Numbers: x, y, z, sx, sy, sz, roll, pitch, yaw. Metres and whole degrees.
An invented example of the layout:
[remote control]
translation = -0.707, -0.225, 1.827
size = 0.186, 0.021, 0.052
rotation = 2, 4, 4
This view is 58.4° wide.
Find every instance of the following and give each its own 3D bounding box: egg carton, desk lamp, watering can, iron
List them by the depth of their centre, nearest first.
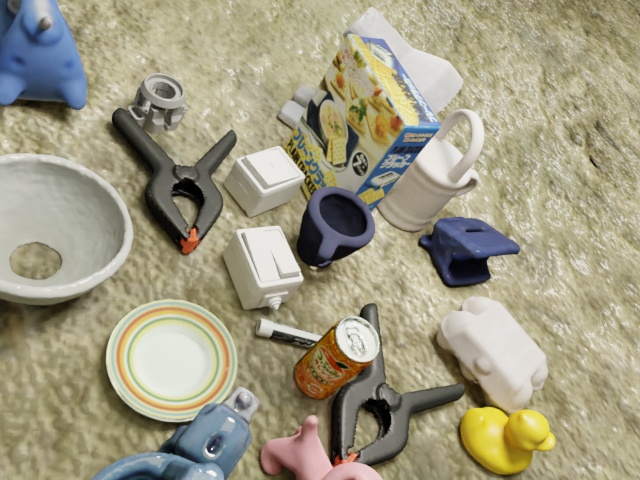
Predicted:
[iron]
translation = -0.350, -0.281, 0.691
size = 0.119, 0.141, 0.258
rotation = -5, 59, -34
[egg carton]
translation = 0.226, 0.149, 0.755
size = 0.107, 0.069, 0.150
rotation = -27, 72, -42
[watering can]
translation = 0.162, -0.106, 0.829
size = 0.173, 0.193, 0.101
rotation = -11, 62, -37
[desk lamp]
translation = 0.074, -0.219, 0.852
size = 0.203, 0.213, 0.118
rotation = 33, 45, -5

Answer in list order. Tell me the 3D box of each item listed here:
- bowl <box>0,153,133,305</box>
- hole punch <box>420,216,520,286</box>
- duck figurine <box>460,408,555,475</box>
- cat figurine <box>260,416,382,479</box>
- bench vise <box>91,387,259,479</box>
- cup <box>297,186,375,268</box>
[bowl]
translation = -0.276, 0.000, 0.560
size = 0.168, 0.074, 0.167
rotation = 17, 48, -20
[hole punch]
translation = 0.223, 0.004, 0.852
size = 0.109, 0.091, 0.101
rotation = -5, 58, -34
[duck figurine]
translation = 0.228, 0.229, 0.681
size = 0.105, 0.086, 0.077
rotation = 28, 46, -10
[cat figurine]
translation = 0.013, 0.223, 0.530
size = 0.067, 0.117, 0.127
rotation = -17, 65, -39
[bench vise]
translation = -0.109, 0.179, 0.418
size = 0.122, 0.219, 0.207
rotation = 24, 46, -13
[cup]
translation = 0.007, 0.003, 0.718
size = 0.092, 0.095, 0.118
rotation = 30, 45, -7
